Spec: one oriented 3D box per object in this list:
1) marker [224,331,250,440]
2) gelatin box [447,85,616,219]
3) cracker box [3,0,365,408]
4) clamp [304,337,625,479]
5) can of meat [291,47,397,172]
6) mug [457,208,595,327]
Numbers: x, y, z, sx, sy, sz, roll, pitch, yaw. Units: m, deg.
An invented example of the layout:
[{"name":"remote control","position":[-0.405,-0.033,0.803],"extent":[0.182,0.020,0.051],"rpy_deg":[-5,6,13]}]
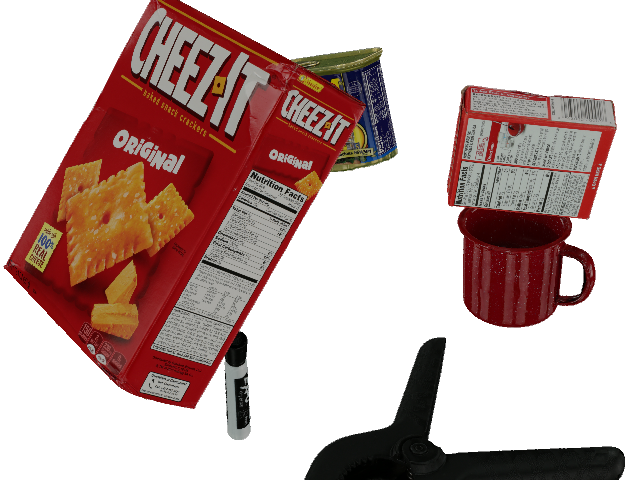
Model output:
[{"name":"marker","position":[-0.065,0.113,0.828],"extent":[0.020,0.121,0.020],"rpy_deg":[1,45,-1]},{"name":"gelatin box","position":[0.123,-0.052,0.636],"extent":[0.089,0.073,0.030],"rpy_deg":[6,45,4]},{"name":"cracker box","position":[-0.093,-0.031,0.665],"extent":[0.072,0.214,0.164],"rpy_deg":[23,9,-46]},{"name":"clamp","position":[0.057,0.134,0.658],"extent":[0.209,0.036,0.165],"rpy_deg":[-20,35,-27]},{"name":"can of meat","position":[0.006,-0.100,0.839],"extent":[0.102,0.084,0.057],"rpy_deg":[-1,21,34]},{"name":"mug","position":[0.172,0.022,0.893],"extent":[0.117,0.081,0.093],"rpy_deg":[13,34,25]}]
